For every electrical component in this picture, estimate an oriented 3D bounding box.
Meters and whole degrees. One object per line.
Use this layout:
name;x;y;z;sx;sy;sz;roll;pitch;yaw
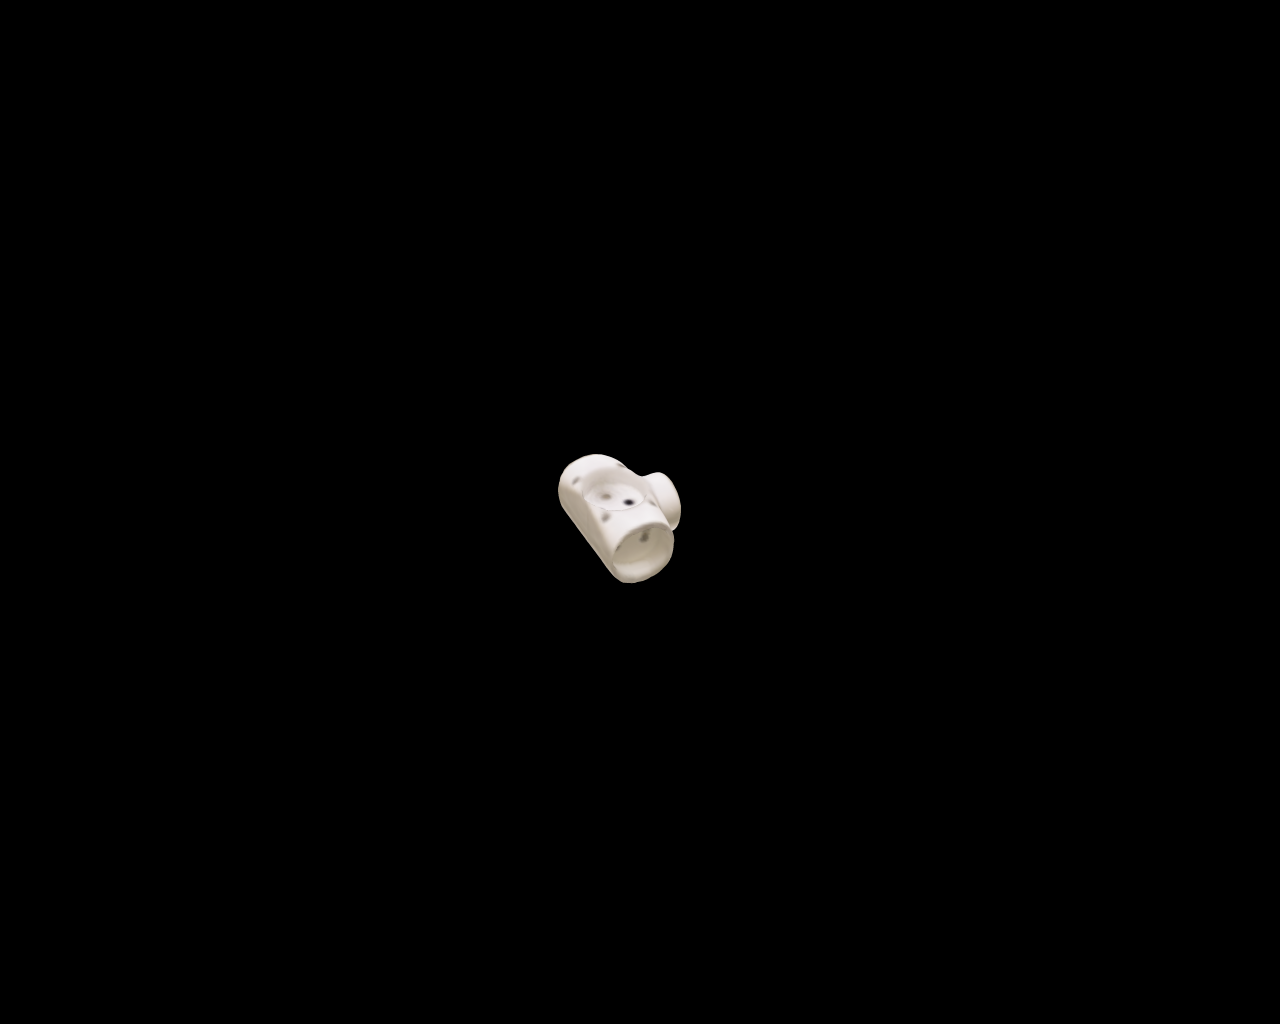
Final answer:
electrical component;0.001;-0.003;0.650;0.079;0.044;0.077;-17;41;-21
